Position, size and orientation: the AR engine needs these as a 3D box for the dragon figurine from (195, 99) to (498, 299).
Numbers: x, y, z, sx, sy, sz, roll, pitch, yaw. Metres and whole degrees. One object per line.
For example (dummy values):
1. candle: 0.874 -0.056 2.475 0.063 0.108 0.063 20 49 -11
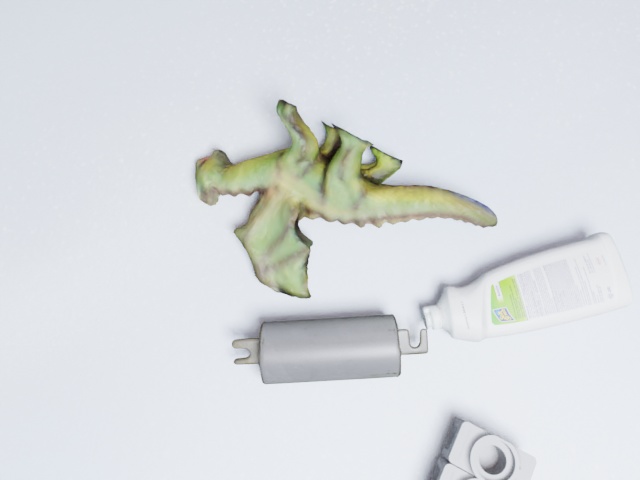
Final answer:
1. dragon figurine: 0.002 -0.035 0.700 0.412 0.122 0.242 31 94 13
